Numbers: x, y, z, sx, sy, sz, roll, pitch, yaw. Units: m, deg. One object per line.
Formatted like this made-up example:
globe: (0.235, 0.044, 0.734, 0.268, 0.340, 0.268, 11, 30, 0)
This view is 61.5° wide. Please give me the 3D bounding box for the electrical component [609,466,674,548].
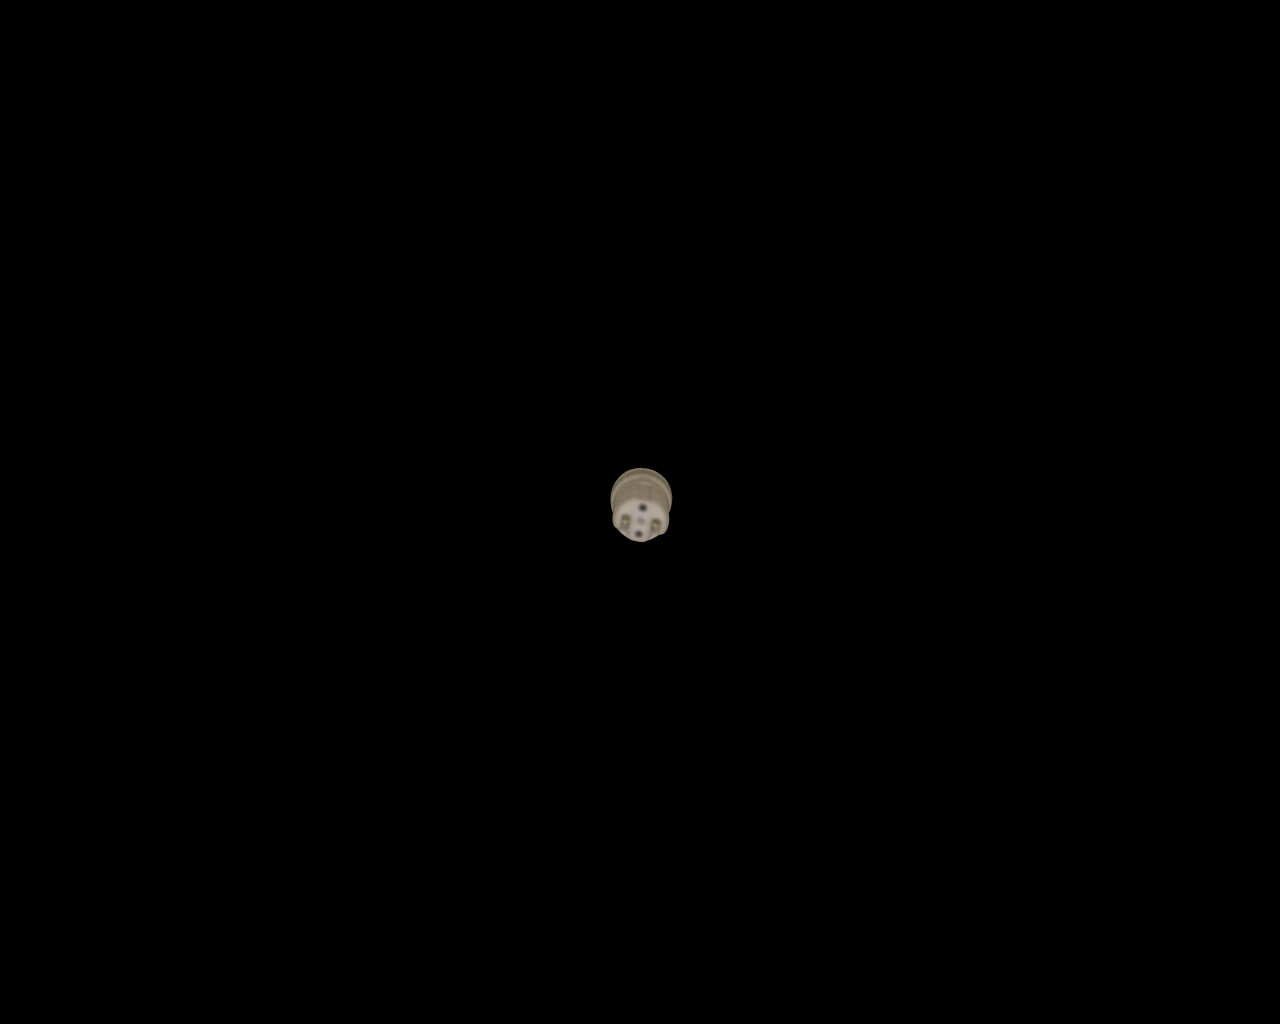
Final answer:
electrical component: (0.001, -0.003, 0.650, 0.040, 0.040, 0.046, 0, 20, 0)
